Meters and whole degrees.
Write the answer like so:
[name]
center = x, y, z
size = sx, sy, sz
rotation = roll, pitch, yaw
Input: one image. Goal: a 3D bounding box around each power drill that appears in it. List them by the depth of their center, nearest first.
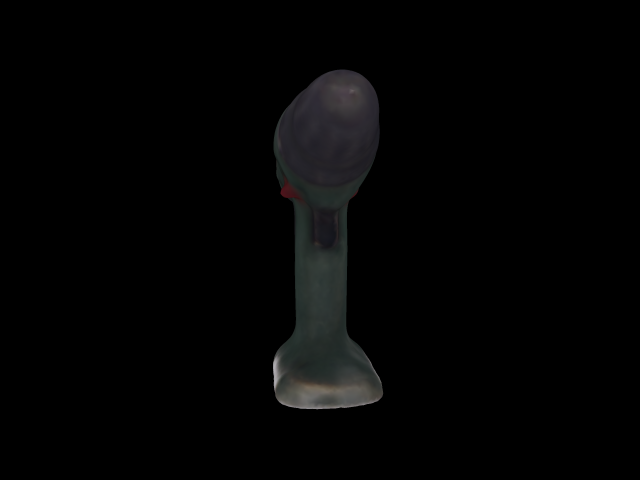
[power drill]
center = 0.004, 0.001, 0.400
size = 0.075, 0.208, 0.229
rotation = -1, 9, -7
